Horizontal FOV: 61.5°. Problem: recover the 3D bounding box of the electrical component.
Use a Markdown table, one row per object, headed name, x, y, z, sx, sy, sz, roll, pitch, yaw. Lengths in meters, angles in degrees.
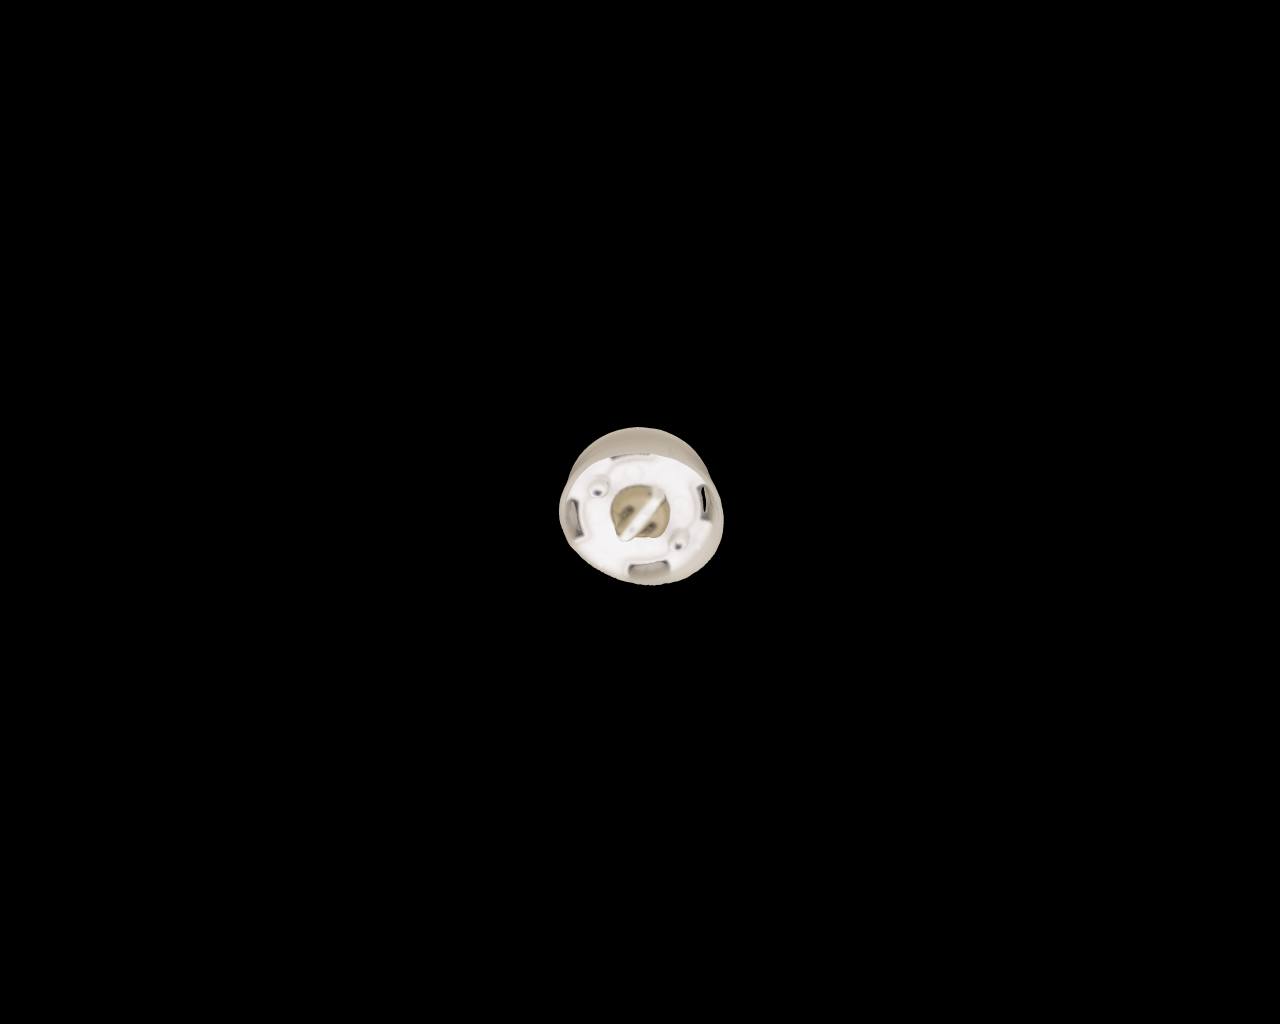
| name | x | y | z | sx | sy | sz | roll | pitch | yaw |
| --- | --- | --- | --- | --- | --- | --- | --- | --- | --- |
| electrical component | 0.001 | -0.003 | 0.650 | 0.099 | 0.099 | 0.064 | 0 | 25 | 0 |
